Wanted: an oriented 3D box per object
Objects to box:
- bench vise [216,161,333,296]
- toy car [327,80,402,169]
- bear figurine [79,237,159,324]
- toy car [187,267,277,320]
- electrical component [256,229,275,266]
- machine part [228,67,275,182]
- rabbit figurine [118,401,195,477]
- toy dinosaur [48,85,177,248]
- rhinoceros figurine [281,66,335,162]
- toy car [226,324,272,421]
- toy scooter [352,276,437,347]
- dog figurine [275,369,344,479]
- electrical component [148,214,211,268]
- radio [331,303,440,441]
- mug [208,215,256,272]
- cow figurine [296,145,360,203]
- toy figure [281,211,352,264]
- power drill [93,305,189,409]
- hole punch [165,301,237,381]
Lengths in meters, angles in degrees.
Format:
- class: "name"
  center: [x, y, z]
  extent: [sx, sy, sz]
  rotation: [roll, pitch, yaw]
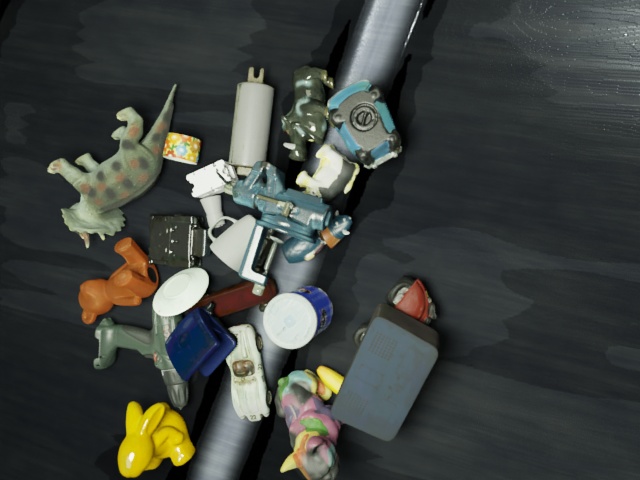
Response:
- class: "bench vise"
  center: [-0.101, -0.020, 1.008]
  extent: [0.224, 0.129, 0.240]
  rotation: [19, 89, 3]
- class: "toy car"
  center: [0.092, -0.216, 1.029]
  extent: [0.109, 0.103, 0.161]
  rotation: [-31, 88, 10]
- class: "bear figurine"
  center: [-0.457, 0.094, 1.162]
  extent: [0.196, 0.131, 0.120]
  rotation: [-17, 56, 10]
- class: "toy car"
  center: [-0.184, 0.123, 1.128]
  extent: [0.202, 0.053, 0.089]
  rotation: [-20, 106, 15]
- class: "electrical component"
  center: [-0.113, 0.013, 1.102]
  extent: [0.021, 0.063, 0.094]
  rotation: [30, 101, 11]
- class: "machine part"
  center: [-0.140, -0.230, 1.100]
  extent: [0.079, 0.079, 0.243]
  rotation: [7, 91, 14]
- class: "rabbit figurine"
  center: [-0.349, 0.415, 1.112]
  extent: [0.122, 0.173, 0.162]
  rotation: [-1, 95, 18]
- class: "toy dinosaur"
  center: [-0.423, -0.144, 1.157]
  extent: [0.405, 0.131, 0.192]
  rotation: [-36, 95, 7]
- class: "rhinoceros figurine"
  center: [-0.027, -0.252, 1.073]
  extent: [0.112, 0.073, 0.190]
  rotation: [5, 91, 12]
- class: "toy car"
  center: [-0.152, 0.276, 1.119]
  extent: [0.074, 0.056, 0.201]
  rotation: [-11, 88, 14]
- class: "toy scooter"
  center: [0.162, 0.167, 1.032]
  extent: [0.135, 0.075, 0.184]
  rotation: [39, 102, 10]
- class: "dog figurine"
  center: [-0.028, 0.349, 1.007]
  extent: [0.108, 0.219, 0.191]
  rotation: [-39, 83, 8]
- class: "electrical component"
  center: [-0.299, 0.002, 1.153]
  extent: [0.134, 0.058, 0.114]
  rotation: [2, 93, 15]
- class: "radio"
  center: [0.120, 0.245, 0.985]
  extent: [0.131, 0.073, 0.229]
  rotation: [25, 111, 8]
- class: "mug"
  center: [-0.170, -0.007, 1.113]
  extent: [0.109, 0.080, 0.107]
  rotation: [44, 89, 10]
- class: "cow figurine"
  center: [0.001, -0.101, 1.074]
  extent: [0.098, 0.068, 0.167]
  rotation: [38, 100, 5]
- class: "toy figure"
  center: [-0.003, -0.005, 1.080]
  extent: [0.154, 0.058, 0.064]
  rotation: [-26, 90, 8]
- class: "power drill"
  center: [-0.382, 0.247, 1.165]
  extent: [0.207, 0.086, 0.232]
  rotation: [-1, 89, 18]
- class: "hole punch"
  center: [-0.247, 0.206, 1.071]
  extent: [0.116, 0.092, 0.142]
  rotation: [43, 99, 14]
